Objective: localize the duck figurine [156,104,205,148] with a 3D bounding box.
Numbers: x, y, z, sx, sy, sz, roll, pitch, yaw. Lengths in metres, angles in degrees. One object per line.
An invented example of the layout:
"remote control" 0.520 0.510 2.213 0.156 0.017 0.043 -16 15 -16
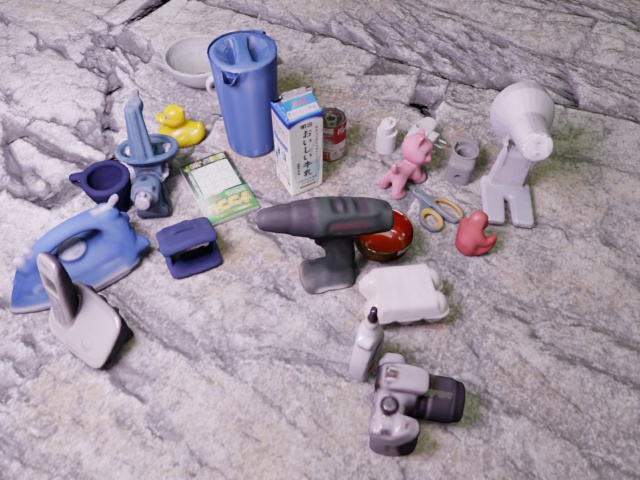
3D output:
"duck figurine" -0.304 -0.253 1.239 0.104 0.086 0.077 0 53 -1

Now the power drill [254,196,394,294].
"power drill" 0.009 0.003 0.976 0.230 0.208 0.075 -12 54 -10

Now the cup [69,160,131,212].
"cup" -0.418 -0.093 1.111 0.117 0.095 0.091 4 53 2

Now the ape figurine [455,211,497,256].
"ape figurine" 0.291 -0.018 1.070 0.076 0.092 0.077 -24 57 -18

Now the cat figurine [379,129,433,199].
"cat figurine" 0.182 -0.164 1.161 0.067 0.118 0.128 38 61 24

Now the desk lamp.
"desk lamp" 0.387 -0.167 1.107 0.118 0.214 0.203 4 53 3

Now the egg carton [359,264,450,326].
"egg carton" 0.144 0.098 0.994 0.150 0.069 0.107 -6 53 -5

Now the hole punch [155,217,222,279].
"hole punch" -0.244 0.002 1.046 0.109 0.091 0.101 -20 56 -15

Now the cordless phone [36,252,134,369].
"cordless phone" -0.382 0.108 0.905 0.147 0.185 0.094 30 58 20

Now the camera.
"camera" 0.147 0.246 0.864 0.136 0.101 0.143 8 53 5

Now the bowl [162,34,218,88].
"bowl" -0.285 -0.414 1.367 0.167 0.075 0.167 1 53 -1

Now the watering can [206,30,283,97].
"watering can" -0.168 -0.375 1.265 0.100 0.194 0.173 34 60 23

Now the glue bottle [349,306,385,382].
"glue bottle" 0.076 0.152 0.888 0.037 0.173 0.078 21 56 15

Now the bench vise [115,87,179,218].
"bench vise" -0.323 -0.162 1.086 0.122 0.220 0.207 -20 56 -15

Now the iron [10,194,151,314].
"iron" -0.437 0.021 0.996 0.259 0.141 0.118 -34 61 -24
